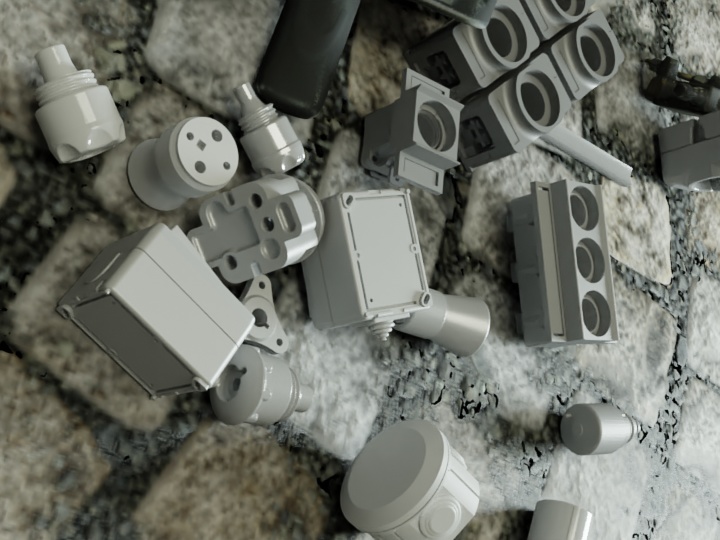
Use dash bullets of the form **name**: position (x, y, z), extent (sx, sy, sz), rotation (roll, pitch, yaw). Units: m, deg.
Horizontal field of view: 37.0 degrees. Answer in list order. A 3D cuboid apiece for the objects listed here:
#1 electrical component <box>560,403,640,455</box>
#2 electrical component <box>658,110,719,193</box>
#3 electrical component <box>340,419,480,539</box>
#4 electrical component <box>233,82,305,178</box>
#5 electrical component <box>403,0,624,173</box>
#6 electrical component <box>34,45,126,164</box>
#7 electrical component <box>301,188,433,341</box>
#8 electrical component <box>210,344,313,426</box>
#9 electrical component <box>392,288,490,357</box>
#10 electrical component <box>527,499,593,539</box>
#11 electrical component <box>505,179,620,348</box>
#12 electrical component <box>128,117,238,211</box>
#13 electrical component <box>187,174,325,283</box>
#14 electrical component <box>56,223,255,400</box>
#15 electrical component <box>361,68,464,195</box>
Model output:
- **electrical component**: position (0.194, 0.125, 0.851), extent (0.078, 0.040, 0.040), rotation (5, 76, -40)
- **electrical component**: position (0.326, -0.107, 0.985), extent (0.054, 0.095, 0.059), rotation (7, 75, -40)
- **electrical component**: position (0.032, 0.139, 0.682), extent (0.051, 0.080, 0.080), rotation (47, 53, -28)
- **electrical component**: position (-0.062, -0.090, 0.687), extent (0.035, 0.035, 0.061), rotation (-35, 101, -40)
- **electrical component**: position (0.132, -0.171, 0.857), extent (0.186, 0.060, 0.105), rotation (-41, 106, -39)
- **electrical component**: position (-0.160, -0.093, 0.598), extent (0.043, 0.043, 0.062), rotation (-27, 97, -41)
- **electrical component**: position (0.000, 0.000, 0.701), extent (0.062, 0.061, 0.096), rotation (-7, 84, -42)
- **electrical component**: position (-0.056, 0.073, 0.647), extent (0.062, 0.048, 0.048), rotation (19, 67, -44)
- **electrical component**: position (0.053, 0.032, 0.753), extent (0.065, 0.044, 0.044), rotation (19, 67, -31)
- **electrical component**: position (0.140, 0.213, 0.780), extent (0.043, 0.043, 0.081), rotation (37, 58, -28)
- **electrical component**: position (0.156, -0.002, 0.834), extent (0.079, 0.063, 0.121), rotation (5, 77, -40)
- **electrical component**: position (-0.104, -0.062, 0.631), extent (0.045, 0.055, 0.045), rotation (11, 72, -39)
- **electrical component**: position (-0.057, -0.027, 0.654), extent (0.057, 0.078, 0.058), rotation (-28, 98, -62)
- **electrical component**: position (-0.107, 0.026, 0.602), extent (0.096, 0.062, 0.061), rotation (48, 53, -21)
- **electrical component**: position (0.035, -0.093, 0.752), extent (0.042, 0.064, 0.081), rotation (20, 67, -37)
